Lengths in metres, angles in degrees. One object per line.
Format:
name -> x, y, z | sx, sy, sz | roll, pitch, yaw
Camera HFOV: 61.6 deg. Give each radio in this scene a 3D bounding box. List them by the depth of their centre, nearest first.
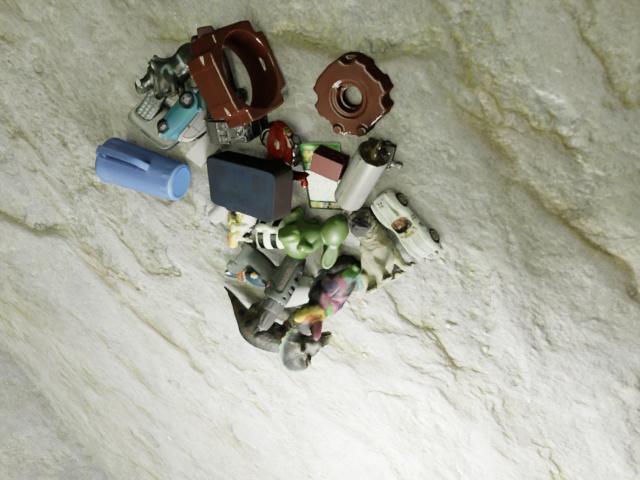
radio -> -0.173, -0.132, 1.313 | 0.230, 0.073, 0.131 | 19, 120, 34

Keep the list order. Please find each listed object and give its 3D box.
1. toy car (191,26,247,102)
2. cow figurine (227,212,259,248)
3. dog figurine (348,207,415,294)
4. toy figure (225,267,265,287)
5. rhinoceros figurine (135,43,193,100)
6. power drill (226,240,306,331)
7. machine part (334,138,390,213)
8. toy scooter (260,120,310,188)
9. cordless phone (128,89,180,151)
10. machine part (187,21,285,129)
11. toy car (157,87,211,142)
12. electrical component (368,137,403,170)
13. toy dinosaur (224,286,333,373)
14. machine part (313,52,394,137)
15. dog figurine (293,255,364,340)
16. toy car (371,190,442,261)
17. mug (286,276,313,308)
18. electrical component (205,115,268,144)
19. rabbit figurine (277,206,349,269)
toy car -> -0.239, -0.407, 1.282 | 0.089, 0.053, 0.201 | -1, 123, 24
cow figurine -> -0.202, -0.050, 1.472 | 0.098, 0.068, 0.167 | 0, 132, -25
dog figurine -> 0.124, 0.025, 1.342 | 0.190, 0.121, 0.172 | 58, 141, 13
toy figure -> -0.208, 0.101, 1.582 | 0.155, 0.058, 0.064 | 13, 142, 19
rhinoceros figurine -> -0.371, -0.406, 1.316 | 0.190, 0.073, 0.112 | -26, 105, 20
power drill -> -0.160, 0.107, 1.480 | 0.208, 0.232, 0.086 | 30, 172, 32
machine part -> 0.093, -0.144, 1.228 | 0.079, 0.079, 0.243 | 34, 142, 6
toy scooter -> -0.080, -0.194, 1.306 | 0.135, 0.075, 0.183 | 28, 132, 28
cordless phone -> -0.398, -0.341, 1.404 | 0.146, 0.089, 0.184 | 41, 111, 1
machine part -> -0.180, -0.362, 1.181 | 0.087, 0.201, 0.200 | -10, 114, 35
toy car -> -0.326, -0.300, 1.339 | 0.103, 0.109, 0.161 | 40, 95, -12
electrical component -> 0.148, -0.196, 1.222 | 0.094, 0.021, 0.063 | 24, 127, 14
toy dinosaur -> -0.151, 0.262, 1.567 | 0.405, 0.192, 0.131 | 16, 124, 18
machine part -> 0.070, -0.313, 1.170 | 0.180, 0.056, 0.179 | 13, 123, 21
dog figurine -> 0.019, 0.154, 1.388 | 0.108, 0.219, 0.191 | 45, 131, -7
toy car -> 0.206, -0.032, 1.271 | 0.201, 0.056, 0.073 | 48, 129, -5
mug -> -0.057, 0.152, 1.520 | 0.107, 0.081, 0.109 | -14, 120, 29
electrical component -> -0.208, -0.276, 1.308 | 0.134, 0.115, 0.058 | 6, 118, 26
rabbit figurine -> -0.003, -0.004, 1.369 | 0.170, 0.121, 0.158 | -12, 118, 19
